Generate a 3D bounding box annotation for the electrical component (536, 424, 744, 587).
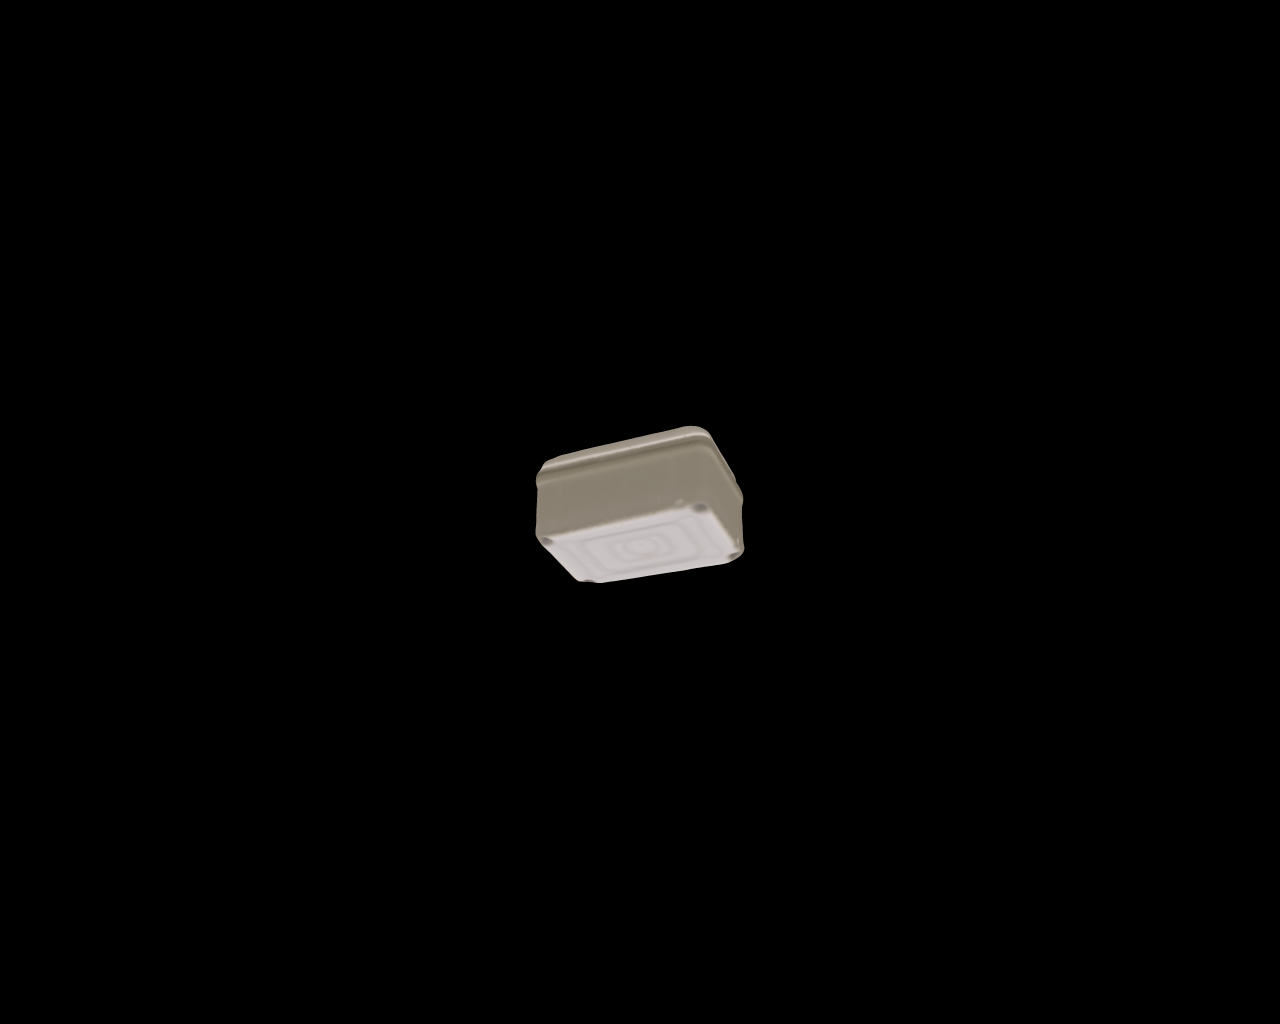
[{"bbox_3d":[0.001,-0.003,0.650,0.113,0.057,0.078,-11,-32,18],"label":"electrical component"}]
